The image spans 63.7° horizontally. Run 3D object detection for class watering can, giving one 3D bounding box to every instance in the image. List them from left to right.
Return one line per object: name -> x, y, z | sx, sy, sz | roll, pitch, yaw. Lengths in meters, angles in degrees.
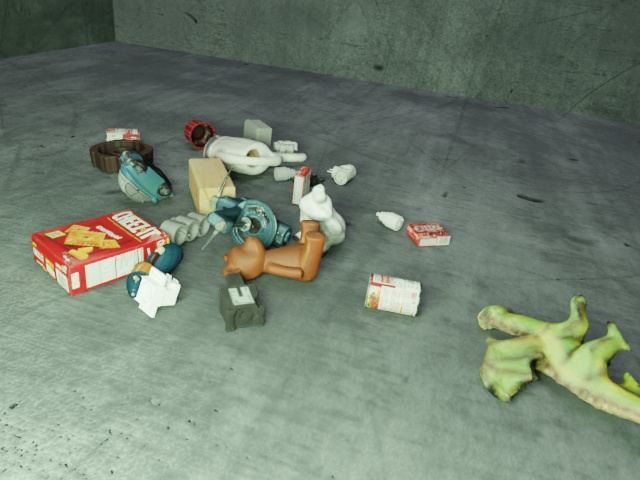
watering can -> -0.208, -0.260, 1.591 | 0.225, 0.103, 0.350 | 16, 16, 27

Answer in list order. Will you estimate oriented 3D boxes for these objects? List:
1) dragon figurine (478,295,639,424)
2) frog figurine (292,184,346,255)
dragon figurine -> 0.388, 0.220, 0.847 | 0.243, 0.120, 0.418 | -13, 27, -1
frog figurine -> 0.004, -0.060, 1.193 | 0.123, 0.156, 0.140 | -3, 28, -21
